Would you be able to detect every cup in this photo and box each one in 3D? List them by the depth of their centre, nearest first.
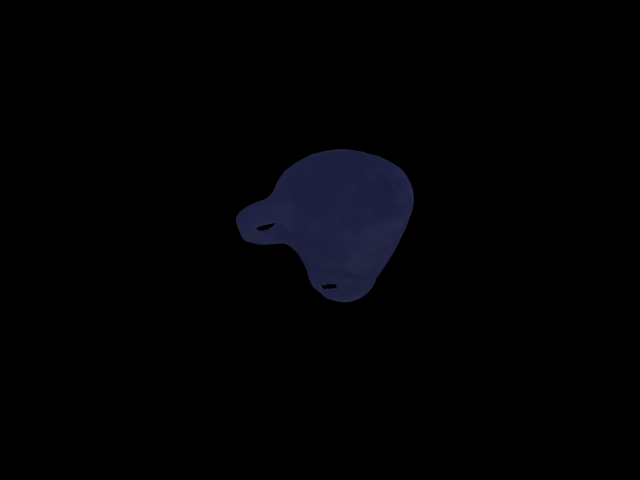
[{"bbox_3d":[0.004,0.001,0.400,0.118,0.095,0.091,-13,47,-12],"label":"cup"}]
